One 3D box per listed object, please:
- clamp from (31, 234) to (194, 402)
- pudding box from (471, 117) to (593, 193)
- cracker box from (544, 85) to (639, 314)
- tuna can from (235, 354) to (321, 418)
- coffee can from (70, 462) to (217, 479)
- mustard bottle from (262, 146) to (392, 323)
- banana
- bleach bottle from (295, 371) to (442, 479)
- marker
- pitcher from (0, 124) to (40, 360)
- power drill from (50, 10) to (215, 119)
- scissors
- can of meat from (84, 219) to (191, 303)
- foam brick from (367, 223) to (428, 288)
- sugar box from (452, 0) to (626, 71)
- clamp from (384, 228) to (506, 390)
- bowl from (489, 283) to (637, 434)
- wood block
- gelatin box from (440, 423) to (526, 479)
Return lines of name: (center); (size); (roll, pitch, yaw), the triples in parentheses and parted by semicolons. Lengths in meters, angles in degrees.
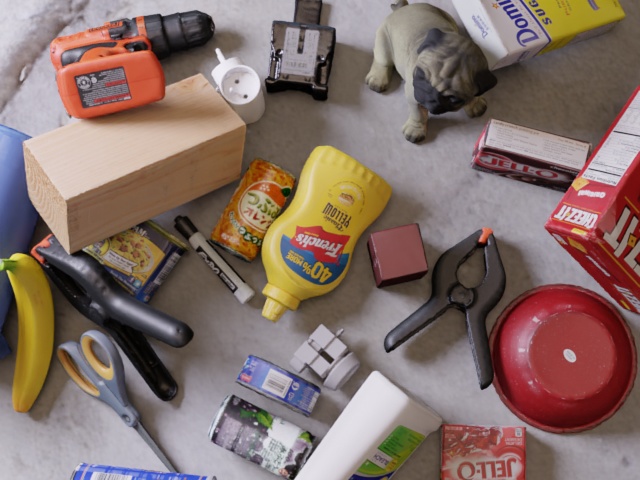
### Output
clamp: (-0.209, 0.067, 1.086); (0.210, 0.165, 0.036); (44, 59, 4)
pudding box: (0.223, -0.089, 1.139); (0.113, 0.090, 0.039); (13, 80, 3)
cracker box: (0.353, -0.048, 1.100); (0.164, 0.072, 0.213); (40, 81, -31)
tuna can: (-0.043, 0.151, 1.108); (0.086, 0.086, 0.033); (25, 80, 5)
coffee can: (-0.181, 0.284, 1.081); (0.140, 0.103, 0.103); (6, 81, 2)
mustard bottle: (-0.007, 0.001, 1.142); (0.096, 0.058, 0.191); (32, 84, -21)
banana: (-0.306, 0.088, 1.114); (0.037, 0.069, 0.198); (20, 126, 28)
bleach bottle: (0.015, 0.257, 1.094); (0.068, 0.102, 0.251); (38, 90, 37)
marker: (-0.117, 0.019, 1.164); (0.020, 0.020, 0.121); (-41, 82, -5)
pitcher: (-0.377, -0.002, 1.116); (0.145, 0.149, 0.243); (14, 78, 17)
power drill: (-0.199, -0.191, 1.125); (0.184, 0.187, 0.057); (-14, 114, 0)
scissors: (-0.198, 0.170, 1.117); (0.202, 0.096, 0.016); (41, 43, 9)
can of meat: (-0.205, 0.012, 1.149); (0.102, 0.057, 0.084); (35, 85, 7)
foam brick: (0.082, 0.018, 1.131); (0.051, 0.078, 0.053); (-12, 81, -2)
sugar box: (0.238, -0.252, 1.156); (0.175, 0.048, 0.093); (-22, 80, -29)
clamp: (0.140, 0.066, 1.142); (0.120, 0.039, 0.171); (14, 74, 1)
bowl: (0.260, 0.123, 1.122); (0.162, 0.055, 0.162); (0, 81, 2)
wood block: (-0.189, -0.080, 1.100); (0.205, 0.090, 0.091); (-27, 60, -27)
gelatin box: (0.171, 0.231, 1.119); (0.089, 0.030, 0.073); (2, 81, 2)
